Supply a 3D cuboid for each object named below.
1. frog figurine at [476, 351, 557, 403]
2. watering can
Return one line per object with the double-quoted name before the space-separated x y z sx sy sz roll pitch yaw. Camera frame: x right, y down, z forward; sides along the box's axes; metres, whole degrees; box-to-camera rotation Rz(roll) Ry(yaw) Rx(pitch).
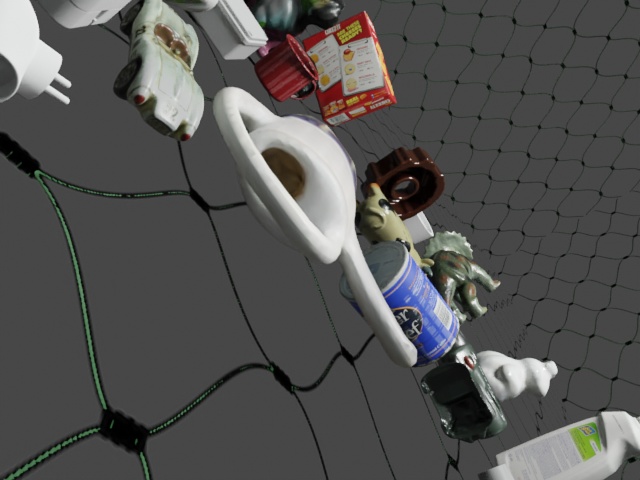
"frog figurine" 0.371 0.260 0.999 0.136 0.158 0.124 20 40 -63
"watering can" 0.002 -0.030 0.596 0.345 0.103 0.228 54 18 -11
